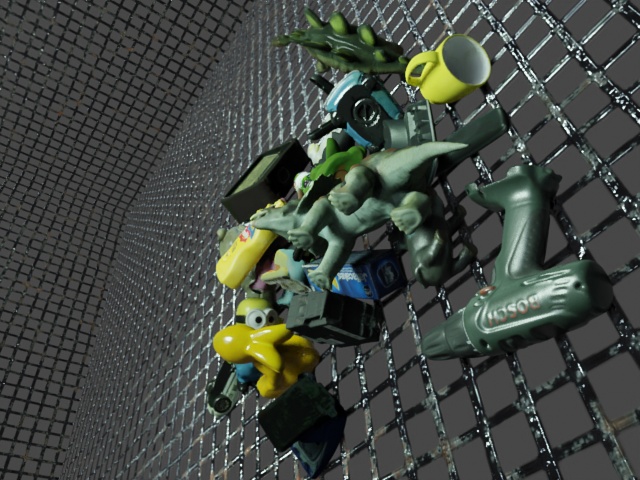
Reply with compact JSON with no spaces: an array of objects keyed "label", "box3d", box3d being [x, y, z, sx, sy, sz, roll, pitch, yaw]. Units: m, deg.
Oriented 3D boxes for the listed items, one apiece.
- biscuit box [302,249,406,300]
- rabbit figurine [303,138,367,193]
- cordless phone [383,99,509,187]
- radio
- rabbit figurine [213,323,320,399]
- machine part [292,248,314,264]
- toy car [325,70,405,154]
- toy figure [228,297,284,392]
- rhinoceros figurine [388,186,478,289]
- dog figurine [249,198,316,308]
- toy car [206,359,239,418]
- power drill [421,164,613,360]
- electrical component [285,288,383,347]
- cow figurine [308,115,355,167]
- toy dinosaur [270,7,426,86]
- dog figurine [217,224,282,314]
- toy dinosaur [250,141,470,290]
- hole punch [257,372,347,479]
[{"label":"biscuit box","box3d":[0.050,0.055,0.875,0.203,0.063,0.059,-6,106,60]},{"label":"rabbit figurine","box3d":[0.025,-0.114,1.026,0.170,0.121,0.159,170,114,-76]},{"label":"cordless phone","box3d":[0.193,-0.169,0.823,0.184,0.088,0.147,-29,43,34]},{"label":"radio","box3d":[-0.119,-0.142,1.246,0.131,0.073,0.230,-19,28,35]},{"label":"rabbit figurine","box3d":[-0.098,0.199,0.930,0.162,0.173,0.122,-26,43,58]},{"label":"machine part","box3d":[-0.002,-0.003,0.976,0.139,0.039,0.084,-22,-41,-60]},{"label":"toy car","box3d":[0.097,-0.229,0.976,0.109,0.161,0.103,-47,3,26]},{"label":"toy figure","box3d":[-0.136,0.203,1.060,0.089,0.082,0.180,16,102,33]},{"label":"rhinoceros figurine","box3d":[0.150,-0.013,0.767,0.112,0.073,0.190,-56,28,33]},{"label":"dog figurine","box3d":[-0.057,0.012,1.083,0.191,0.108,0.219,-30,41,50]},{"label":"toy car","box3d":[-0.188,0.285,1.154,0.074,0.056,0.201,37,103,57]},{"label":"power drill","box3d":[0.205,0.028,0.617,0.232,0.086,0.207,-25,44,51]},{"label":"electrical component","box3d":[0.015,0.125,0.846,0.134,0.115,0.058,-22,48,52]},{"label":"cow figurine","box3d":[0.046,-0.211,1.115,0.167,0.068,0.098,-54,34,29]},{"label":"toy dinosaur","box3d":[0.074,-0.365,1.048,0.472,0.198,0.105,20,99,31]},{"label":"dog figurine","box3d":[-0.158,0.074,1.153,0.191,0.172,0.121,-85,20,-46]},{"label":"toy dinosaur","box3d":[0.065,-0.061,0.756,0.405,0.131,0.192,-28,25,40]},{"label":"hole punch","box3d":[-0.017,0.284,0.828,0.116,0.092,0.142,-40,21,-11]}]
